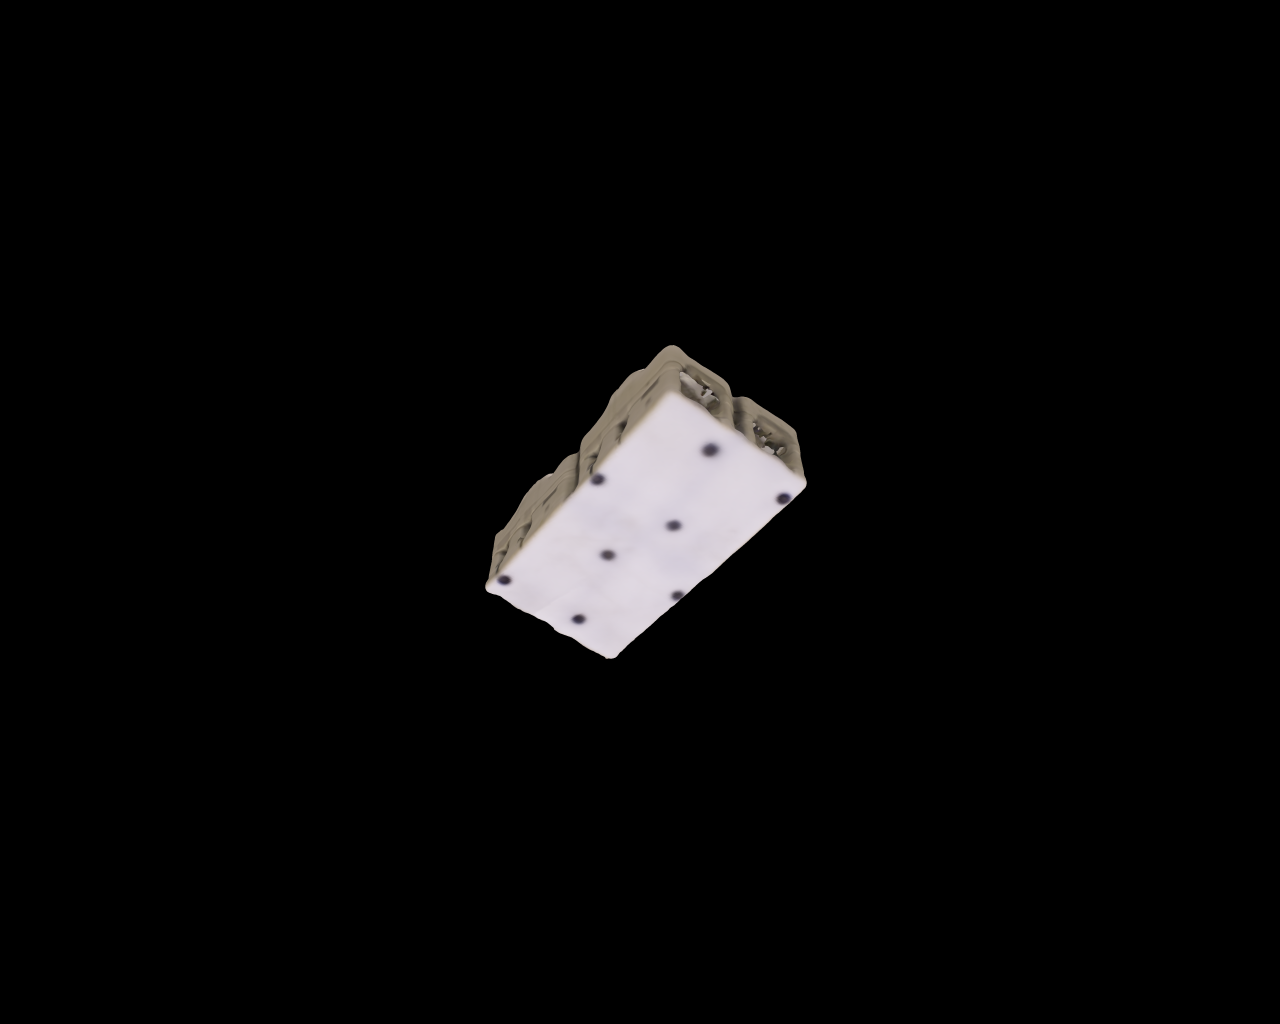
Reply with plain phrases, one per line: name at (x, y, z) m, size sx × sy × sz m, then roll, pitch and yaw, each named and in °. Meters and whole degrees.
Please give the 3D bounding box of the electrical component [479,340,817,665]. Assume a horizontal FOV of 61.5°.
electrical component at (0.001, -0.003, 0.650) m, size 0.105 × 0.186 × 0.060 m, roll 32°, pitch 32°, yaw -22°
